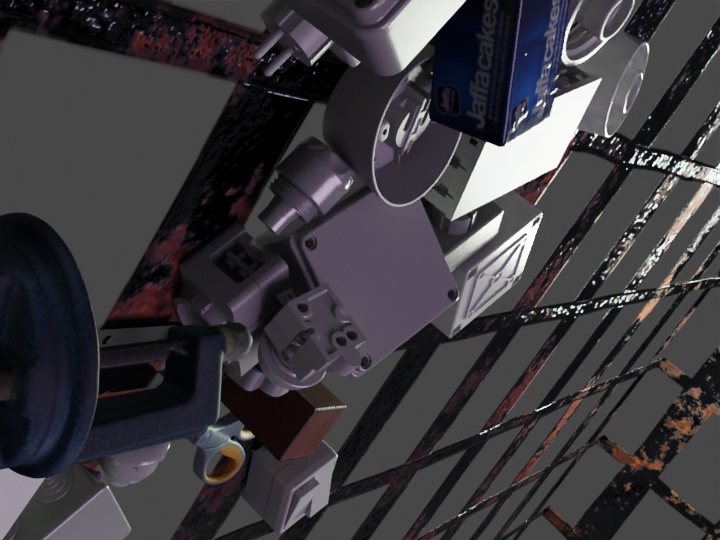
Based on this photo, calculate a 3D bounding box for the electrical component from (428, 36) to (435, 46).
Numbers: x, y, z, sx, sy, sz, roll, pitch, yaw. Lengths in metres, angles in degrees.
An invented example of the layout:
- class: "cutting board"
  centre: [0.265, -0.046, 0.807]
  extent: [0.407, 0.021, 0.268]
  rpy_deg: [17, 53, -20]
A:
- class: "electrical component"
  centre: [0.094, -0.138, 0.737]
  extent: [0.077, 0.079, 0.044]
  rpy_deg: [-24, 164, -47]

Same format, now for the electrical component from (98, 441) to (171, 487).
- class: "electrical component"
  centre: [-0.157, 0.124, 0.729]
  extent: [0.048, 0.048, 0.062]
  rpy_deg: [-29, 157, -41]

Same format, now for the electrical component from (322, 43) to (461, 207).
- class: "electrical component"
  centre: [0.025, -0.099, 0.688]
  extent: [0.099, 0.064, 0.099]
  rpy_deg: [-40, 156, -22]

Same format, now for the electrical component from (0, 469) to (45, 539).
- class: "electrical component"
  centre: [-0.225, 0.117, 0.580]
  extent: [0.099, 0.048, 0.100]
  rpy_deg: [-54, 158, 10]

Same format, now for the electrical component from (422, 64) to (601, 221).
- class: "electrical component"
  centre: [0.106, -0.111, 0.824]
  extent: [0.150, 0.062, 0.089]
  rpy_deg: [-27, 149, -43]

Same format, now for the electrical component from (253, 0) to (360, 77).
- class: "electrical component"
  centre: [-0.026, -0.133, 0.561]
  extent: [0.076, 0.047, 0.065]
  rpy_deg: [-46, 159, -5]

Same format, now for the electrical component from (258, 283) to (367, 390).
- class: "electrical component"
  centre: [-0.034, 0.045, 0.677]
  extent: [0.048, 0.066, 0.055]
  rpy_deg: [-27, 168, -44]

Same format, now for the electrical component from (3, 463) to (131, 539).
- class: "electrical component"
  centre: [-0.206, 0.170, 0.702]
  extent: [0.100, 0.048, 0.099]
  rpy_deg: [-40, 156, -22]

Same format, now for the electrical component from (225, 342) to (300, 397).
- class: "electrical component"
  centre: [-0.057, 0.050, 0.779]
  extent: [0.057, 0.058, 0.078]
  rpy_deg: [-58, 163, 22]

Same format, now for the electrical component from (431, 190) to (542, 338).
- class: "electrical component"
  centre: [0.106, -0.009, 0.993]
  extent: [0.109, 0.056, 0.108]
  rpy_deg: [-37, 155, -29]

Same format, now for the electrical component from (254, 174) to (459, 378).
- class: "electrical component"
  centre: [0.000, 0.000, 0.738]
  extent: [0.109, 0.056, 0.108]
  rpy_deg: [-35, 110, -32]

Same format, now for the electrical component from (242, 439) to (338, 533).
- class: "electrical component"
  centre: [-0.064, 0.197, 0.996]
  extent: [0.062, 0.061, 0.096]
  rpy_deg: [-32, 152, -36]

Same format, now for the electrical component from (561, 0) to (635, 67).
- class: "electrical component"
  centre: [0.167, -0.202, 0.795]
  extent: [0.108, 0.060, 0.108]
  rpy_deg: [-40, 156, -22]

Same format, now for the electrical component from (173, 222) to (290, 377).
- class: "electrical component"
  centre: [-0.082, 0.023, 0.698]
  extent: [0.056, 0.050, 0.089]
  rpy_deg: [-40, 156, -25]

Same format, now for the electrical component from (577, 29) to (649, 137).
- class: "electrical component"
  centre: [0.217, -0.170, 0.970]
  extent: [0.099, 0.064, 0.099]
  rpy_deg: [-50, 155, -34]

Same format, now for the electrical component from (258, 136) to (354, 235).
- class: "electrical component"
  centre: [-0.037, -0.050, 0.677]
  extent: [0.062, 0.043, 0.043]
  rpy_deg: [-47, 158, -5]

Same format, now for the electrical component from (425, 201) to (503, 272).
- class: "electrical component"
  centre: [0.077, -0.044, 0.897]
  extent: [0.083, 0.047, 0.075]
  rpy_deg: [-37, 154, -28]

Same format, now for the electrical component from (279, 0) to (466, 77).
- class: "electrical component"
  centre: [-0.007, -0.152, 0.478]
  extent: [0.078, 0.113, 0.057]
  rpy_deg: [-48, 161, -4]
